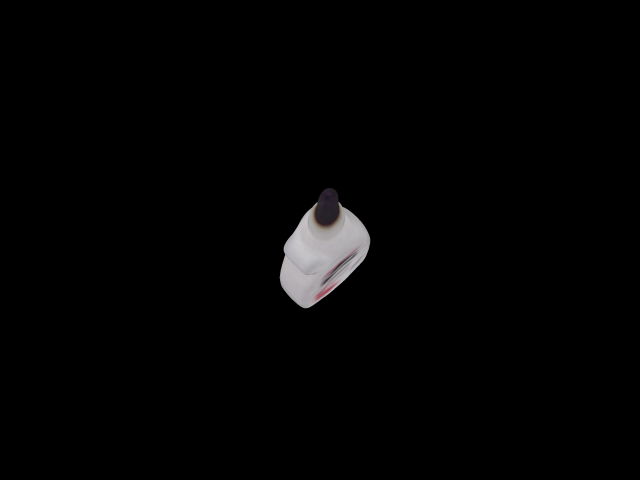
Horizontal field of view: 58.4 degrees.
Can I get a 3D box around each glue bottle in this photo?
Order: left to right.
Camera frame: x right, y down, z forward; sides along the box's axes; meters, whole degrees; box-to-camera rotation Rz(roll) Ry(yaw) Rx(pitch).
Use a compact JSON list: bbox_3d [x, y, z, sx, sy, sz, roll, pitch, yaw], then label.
[{"bbox_3d":[0.004,0.001,0.400,0.037,0.173,0.078,43,78,12],"label":"glue bottle"}]
